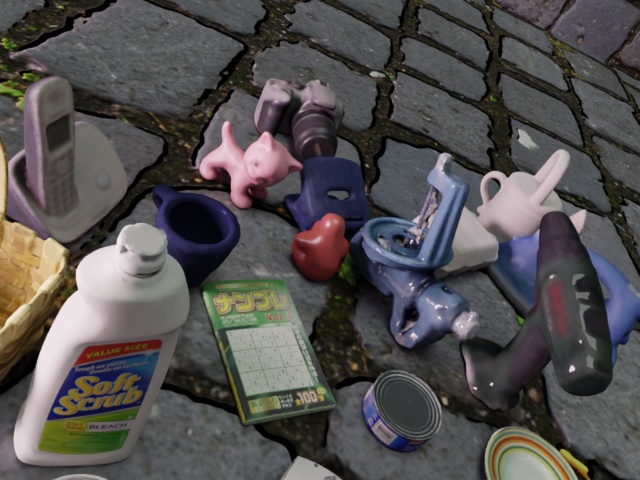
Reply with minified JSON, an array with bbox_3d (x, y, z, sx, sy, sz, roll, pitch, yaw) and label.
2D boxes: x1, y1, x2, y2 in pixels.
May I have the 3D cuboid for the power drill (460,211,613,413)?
[{"bbox_3d":[0.262,0.104,0.702,0.076,0.208,0.229,16,41,-16],"label":"power drill"}]

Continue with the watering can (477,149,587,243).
[{"bbox_3d":[0.358,-0.065,0.956,0.173,0.194,0.101,20,40,-12],"label":"watering can"}]

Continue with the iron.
[{"bbox_3d":[0.376,0.061,0.872,0.258,0.141,0.119,44,41,17],"label":"iron"}]

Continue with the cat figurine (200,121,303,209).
[{"bbox_3d":[-0.092,-0.111,0.787,0.127,0.117,0.067,39,40,12],"label":"cat figurine"}]

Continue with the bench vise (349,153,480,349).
[{"bbox_3d":[0.145,0.015,0.716,0.207,0.219,0.122,43,41,16],"label":"bench vise"}]

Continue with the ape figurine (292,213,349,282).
[{"bbox_3d":[0.007,0.003,0.746,0.078,0.092,0.076,20,40,-12],"label":"ape figurine"}]

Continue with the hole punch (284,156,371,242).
[{"bbox_3d":[0.019,-0.057,0.819,0.109,0.091,0.101,-3,49,-34],"label":"hole punch"}]

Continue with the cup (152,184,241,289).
[{"bbox_3d":[-0.155,0.001,0.645,0.117,0.095,0.092,41,40,14],"label":"cup"}]

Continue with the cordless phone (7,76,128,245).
[{"bbox_3d":[-0.264,-0.099,0.613,0.094,0.185,0.148,28,39,-2],"label":"cordless phone"}]

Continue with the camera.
[{"bbox_3d":[-0.023,-0.196,0.936,0.143,0.100,0.136,11,42,-21],"label":"camera"}]

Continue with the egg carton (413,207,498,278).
[{"bbox_3d":[0.203,0.004,0.884,0.151,0.069,0.107,-10,53,-38],"label":"egg carton"}]
